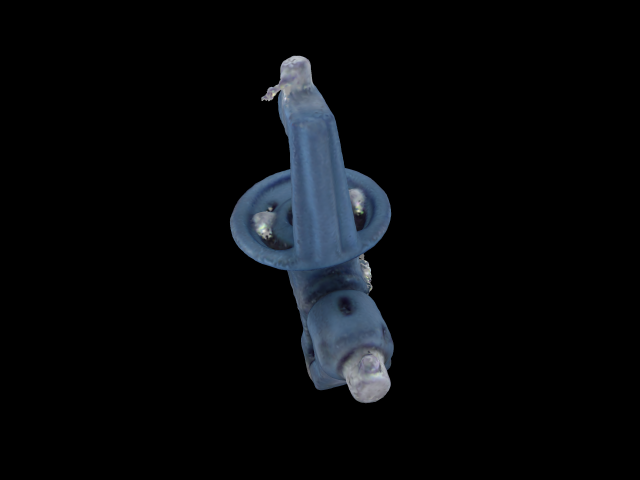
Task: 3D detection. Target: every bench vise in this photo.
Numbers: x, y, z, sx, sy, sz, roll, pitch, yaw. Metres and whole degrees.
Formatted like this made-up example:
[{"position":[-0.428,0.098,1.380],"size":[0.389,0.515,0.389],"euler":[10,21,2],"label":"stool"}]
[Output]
[{"position":[0.014,-0.004,0.404],"size":[0.122,0.220,0.207],"euler":[-31,62,-18],"label":"bench vise"}]
